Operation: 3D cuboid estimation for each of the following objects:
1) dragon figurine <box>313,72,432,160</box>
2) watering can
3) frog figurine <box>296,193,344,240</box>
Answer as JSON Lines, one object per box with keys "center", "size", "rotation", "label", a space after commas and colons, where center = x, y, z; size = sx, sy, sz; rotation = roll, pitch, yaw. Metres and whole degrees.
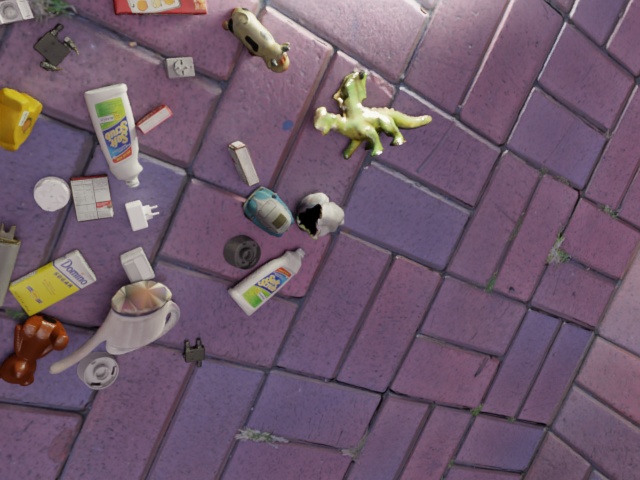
{"center": [0.150, -0.387, 1.543], "size": [0.415, 0.122, 0.240], "rotation": [-30, 108, -25], "label": "dragon figurine"}
{"center": [-0.518, 0.226, 1.346], "size": [0.350, 0.105, 0.219], "rotation": [-17, 139, -43], "label": "watering can"}
{"center": [0.005, -0.079, 1.573], "size": [0.161, 0.122, 0.136], "rotation": [-27, 112, -56], "label": "frog figurine"}
